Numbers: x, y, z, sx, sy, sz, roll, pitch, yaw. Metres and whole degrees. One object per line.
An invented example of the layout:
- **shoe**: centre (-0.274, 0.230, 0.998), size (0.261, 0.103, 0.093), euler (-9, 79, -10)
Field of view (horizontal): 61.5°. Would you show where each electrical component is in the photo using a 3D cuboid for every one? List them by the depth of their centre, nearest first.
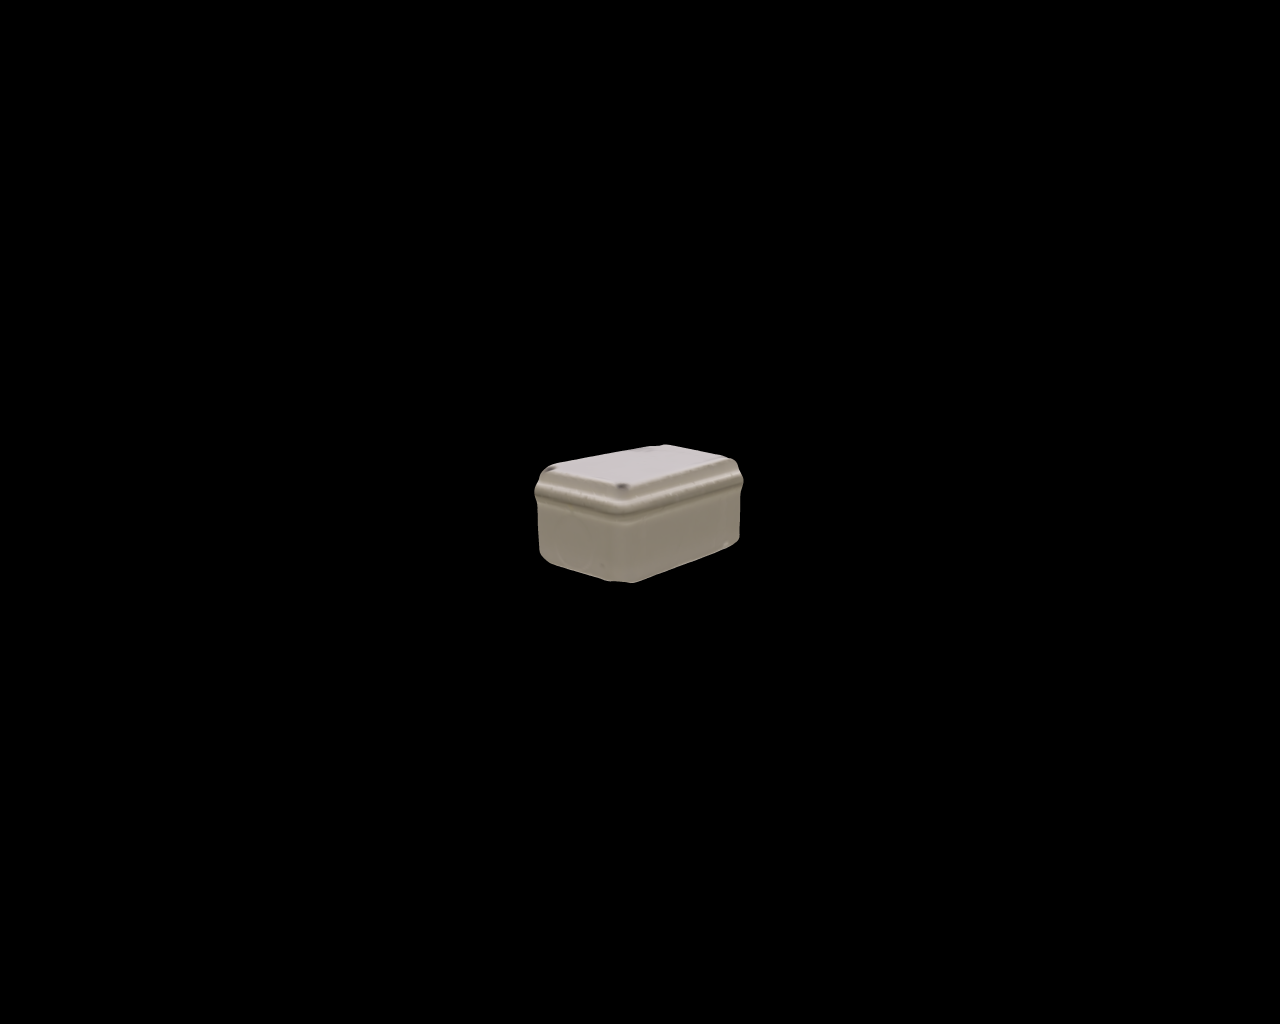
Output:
- **electrical component**: centre (0.001, -0.003, 0.650), size (0.078, 0.057, 0.113), euler (14, 20, 42)
